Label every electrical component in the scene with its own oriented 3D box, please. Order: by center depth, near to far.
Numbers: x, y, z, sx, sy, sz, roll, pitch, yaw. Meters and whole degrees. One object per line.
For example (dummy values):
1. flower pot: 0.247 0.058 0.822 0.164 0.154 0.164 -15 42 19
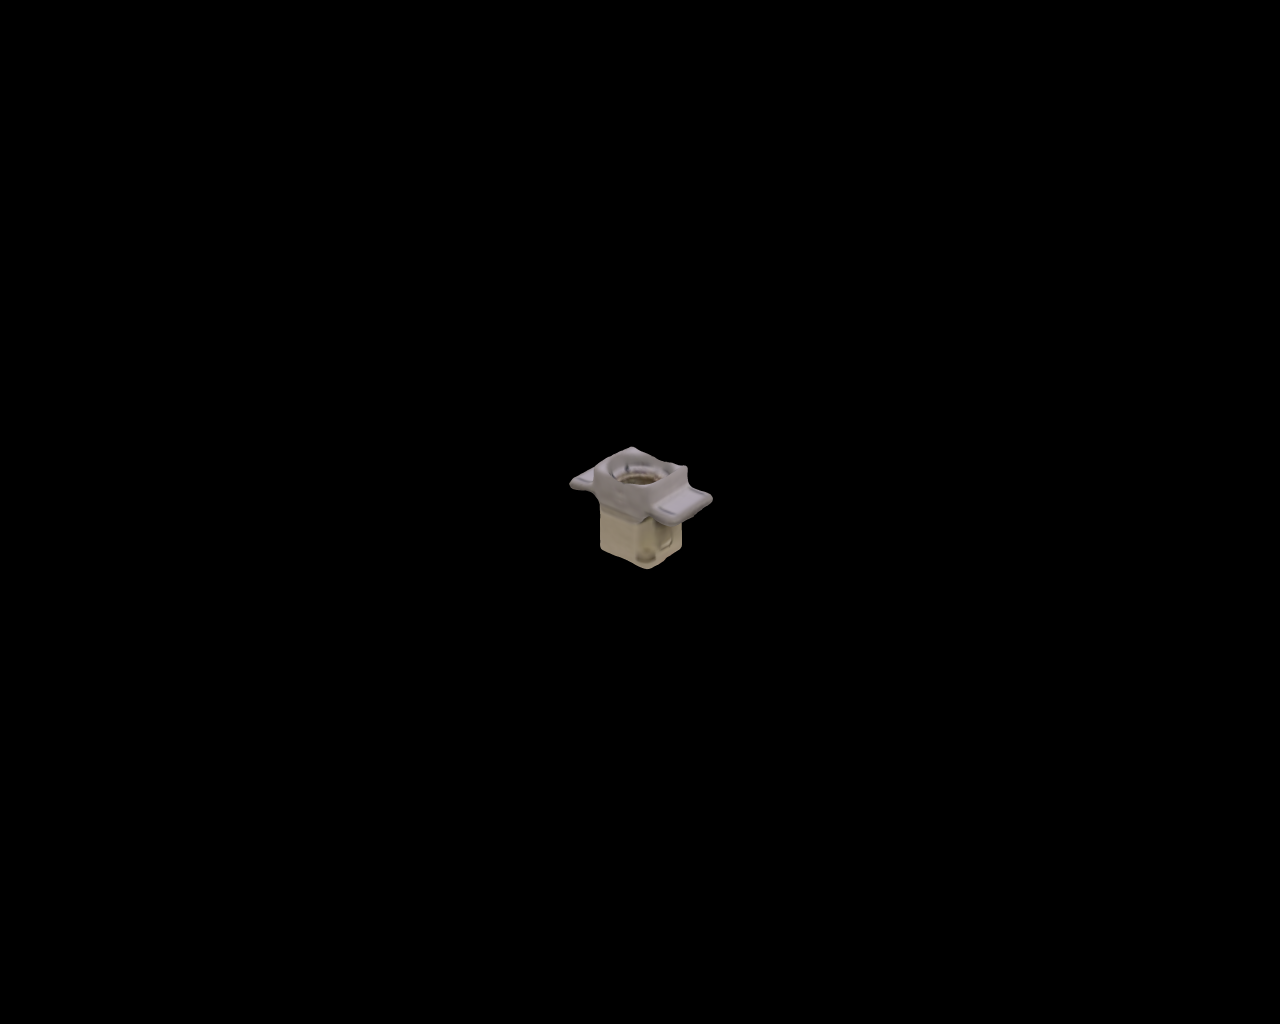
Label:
1. electrical component: 0.001 -0.003 0.650 0.081 0.063 0.042 22 37 34
